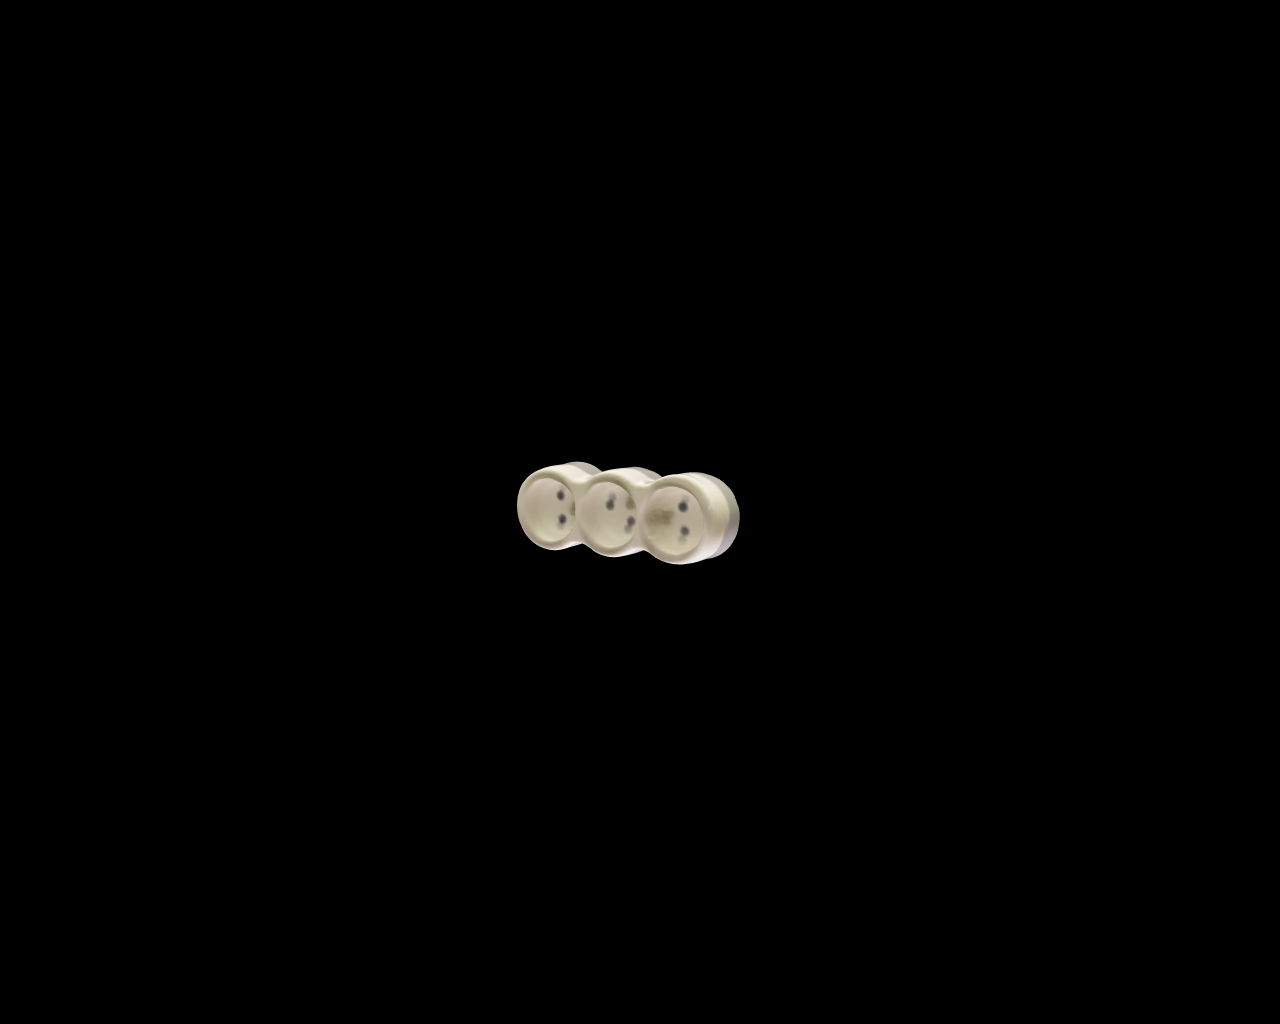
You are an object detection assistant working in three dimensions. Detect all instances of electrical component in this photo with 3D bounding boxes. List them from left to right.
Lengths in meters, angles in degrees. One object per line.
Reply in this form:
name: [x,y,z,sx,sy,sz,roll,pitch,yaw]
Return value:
electrical component: [0.001,-0.003,0.650,0.138,0.052,0.074,6,11,32]
